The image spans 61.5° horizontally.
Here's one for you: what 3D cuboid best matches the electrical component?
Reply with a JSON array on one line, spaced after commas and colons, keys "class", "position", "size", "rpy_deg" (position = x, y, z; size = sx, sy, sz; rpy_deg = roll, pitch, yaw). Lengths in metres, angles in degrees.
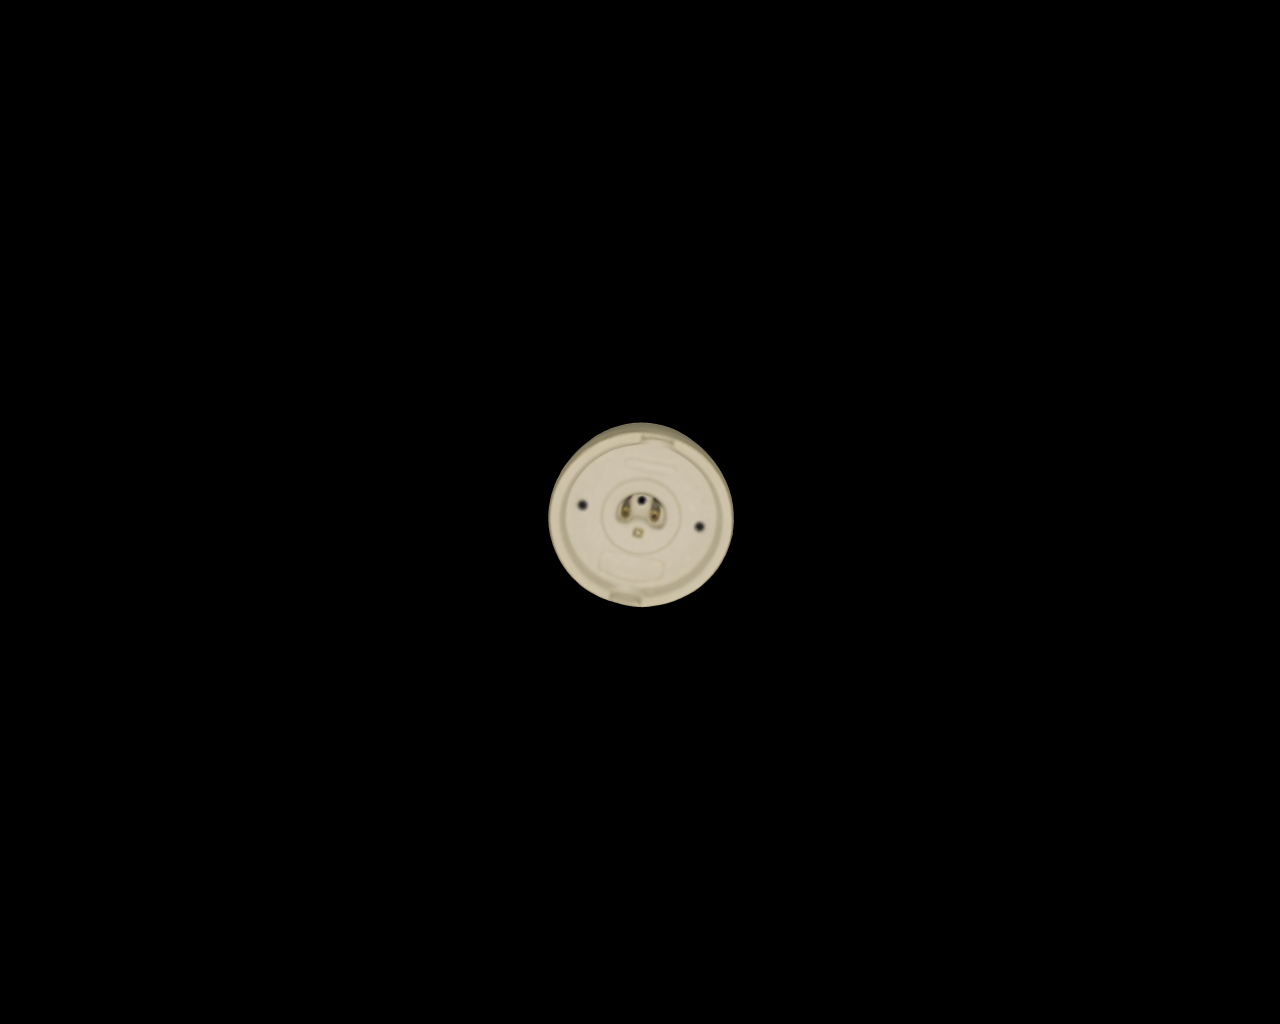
[{"class": "electrical component", "position": [0.001, -0.003, 0.650], "size": [0.108, 0.108, 0.060], "rpy_deg": [0, 16, 0]}]
